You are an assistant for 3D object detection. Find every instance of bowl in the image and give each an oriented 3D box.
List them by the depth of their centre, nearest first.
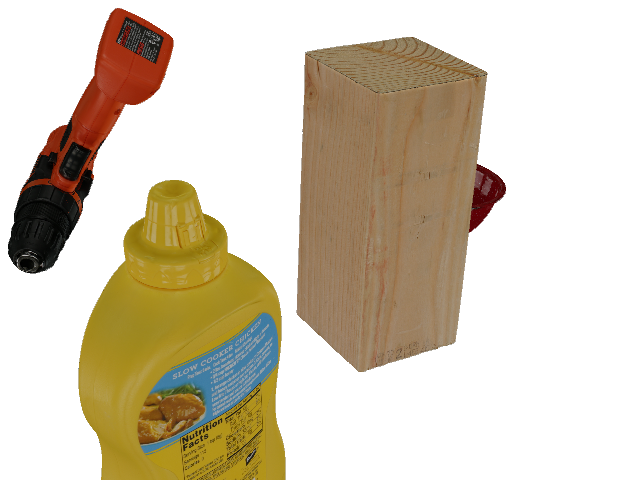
[{"bbox_3d":[0.102,-0.039,1.072,0.162,0.055,0.162,4,24,-2],"label":"bowl"}]

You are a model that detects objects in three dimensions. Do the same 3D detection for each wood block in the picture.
[{"bbox_3d":[0.045,-0.026,0.744,0.090,0.206,0.091,-14,32,-28],"label":"wood block"}]

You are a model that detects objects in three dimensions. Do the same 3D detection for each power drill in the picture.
[{"bbox_3d":[-0.191,-0.082,0.867,0.057,0.188,0.184,27,33,-20],"label":"power drill"}]

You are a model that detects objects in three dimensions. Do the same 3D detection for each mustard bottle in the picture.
[{"bbox_3d":[-0.058,0.061,0.459,0.058,0.192,0.096,28,42,35],"label":"mustard bottle"}]
